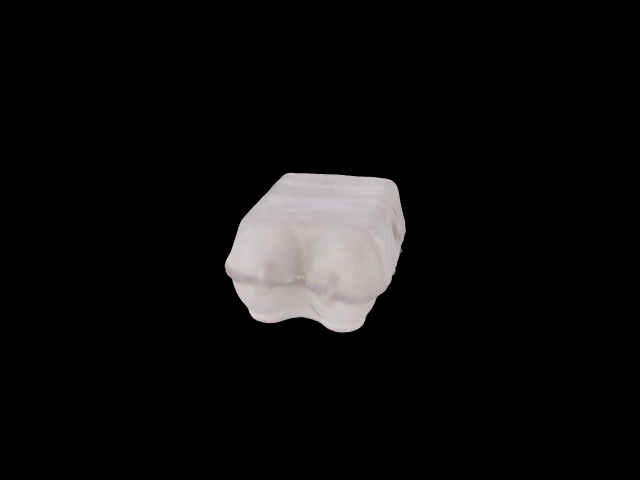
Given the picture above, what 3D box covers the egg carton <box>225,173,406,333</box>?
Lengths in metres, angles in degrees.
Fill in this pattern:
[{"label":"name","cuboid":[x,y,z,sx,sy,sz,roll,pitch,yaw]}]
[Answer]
[{"label":"egg carton","cuboid":[0.004,0.001,0.400,0.107,0.069,0.150,5,24,11]}]
